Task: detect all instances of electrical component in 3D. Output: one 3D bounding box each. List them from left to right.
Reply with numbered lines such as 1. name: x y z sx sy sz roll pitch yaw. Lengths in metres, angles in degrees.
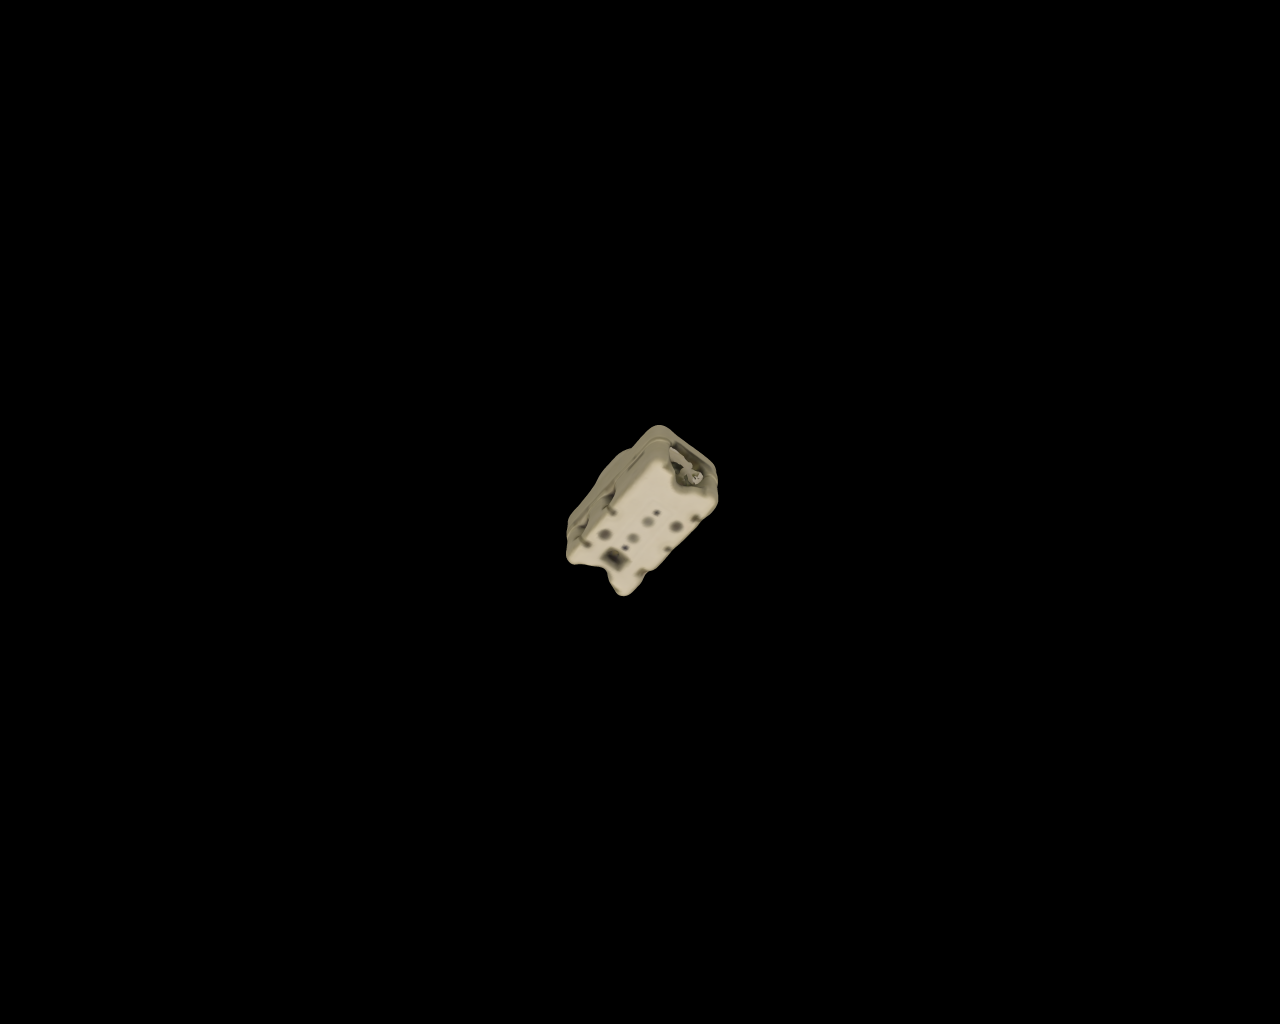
1. electrical component: 0.001 -0.003 0.650 0.050 0.089 0.056 36 24 -18
